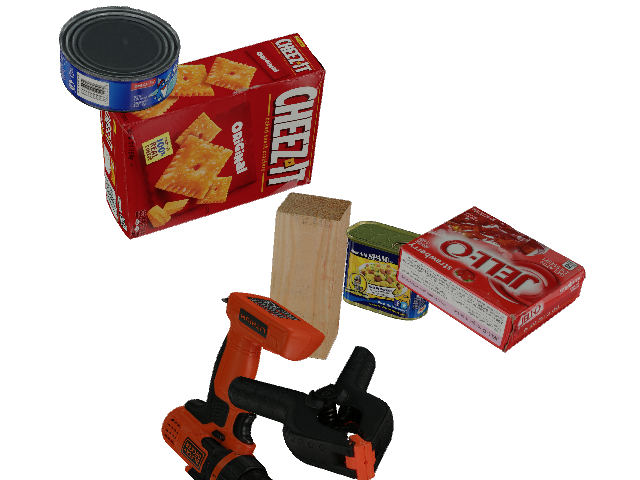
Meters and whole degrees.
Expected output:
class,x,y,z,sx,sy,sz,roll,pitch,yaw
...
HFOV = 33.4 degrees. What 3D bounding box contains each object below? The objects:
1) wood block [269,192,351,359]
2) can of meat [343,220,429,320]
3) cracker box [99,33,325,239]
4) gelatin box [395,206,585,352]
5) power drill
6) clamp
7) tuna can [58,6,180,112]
class,x,y,z,sx,sy,sz,roll,pitch,yaw
wood block,-0.017,0.048,1.486,0.090,0.206,0.090,9,22,9
can of meat,0.076,0.034,1.181,0.102,0.084,0.057,17,25,28
cracker box,-0.108,-0.102,1.069,0.213,0.072,0.164,-18,-36,-22
gelatin box,0.102,0.020,0.648,0.073,0.030,0.089,-27,46,-37
power drill,-0.066,0.157,1.012,0.057,0.188,0.185,14,12,-47
clamp,-0.005,0.127,0.787,0.120,0.039,0.171,-16,16,-4
tuna can,-0.146,-0.131,0.775,0.086,0.086,0.034,0,-43,-12
